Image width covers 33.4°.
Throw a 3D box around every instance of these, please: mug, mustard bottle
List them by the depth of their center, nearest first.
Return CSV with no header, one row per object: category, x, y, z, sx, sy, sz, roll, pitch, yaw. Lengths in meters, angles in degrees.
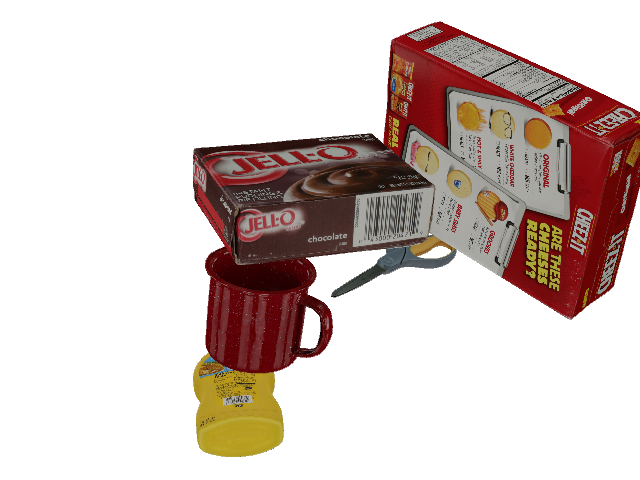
mug,-0.043,0.062,0.895,0.117,0.081,0.093,17,26,20
mustard bottle,-0.100,0.172,1.248,0.096,0.058,0.191,-6,29,-6

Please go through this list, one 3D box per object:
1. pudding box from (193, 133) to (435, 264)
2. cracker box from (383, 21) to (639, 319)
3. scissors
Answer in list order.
pudding box,-0.006,-0.026,0.589,0.113,0.039,0.090,-5,26,-20
cracker box,0.149,-0.062,0.863,0.072,0.164,0.214,-29,47,-35
scissors,0.067,0.015,1.199,0.201,0.016,0.096,-12,42,-35
